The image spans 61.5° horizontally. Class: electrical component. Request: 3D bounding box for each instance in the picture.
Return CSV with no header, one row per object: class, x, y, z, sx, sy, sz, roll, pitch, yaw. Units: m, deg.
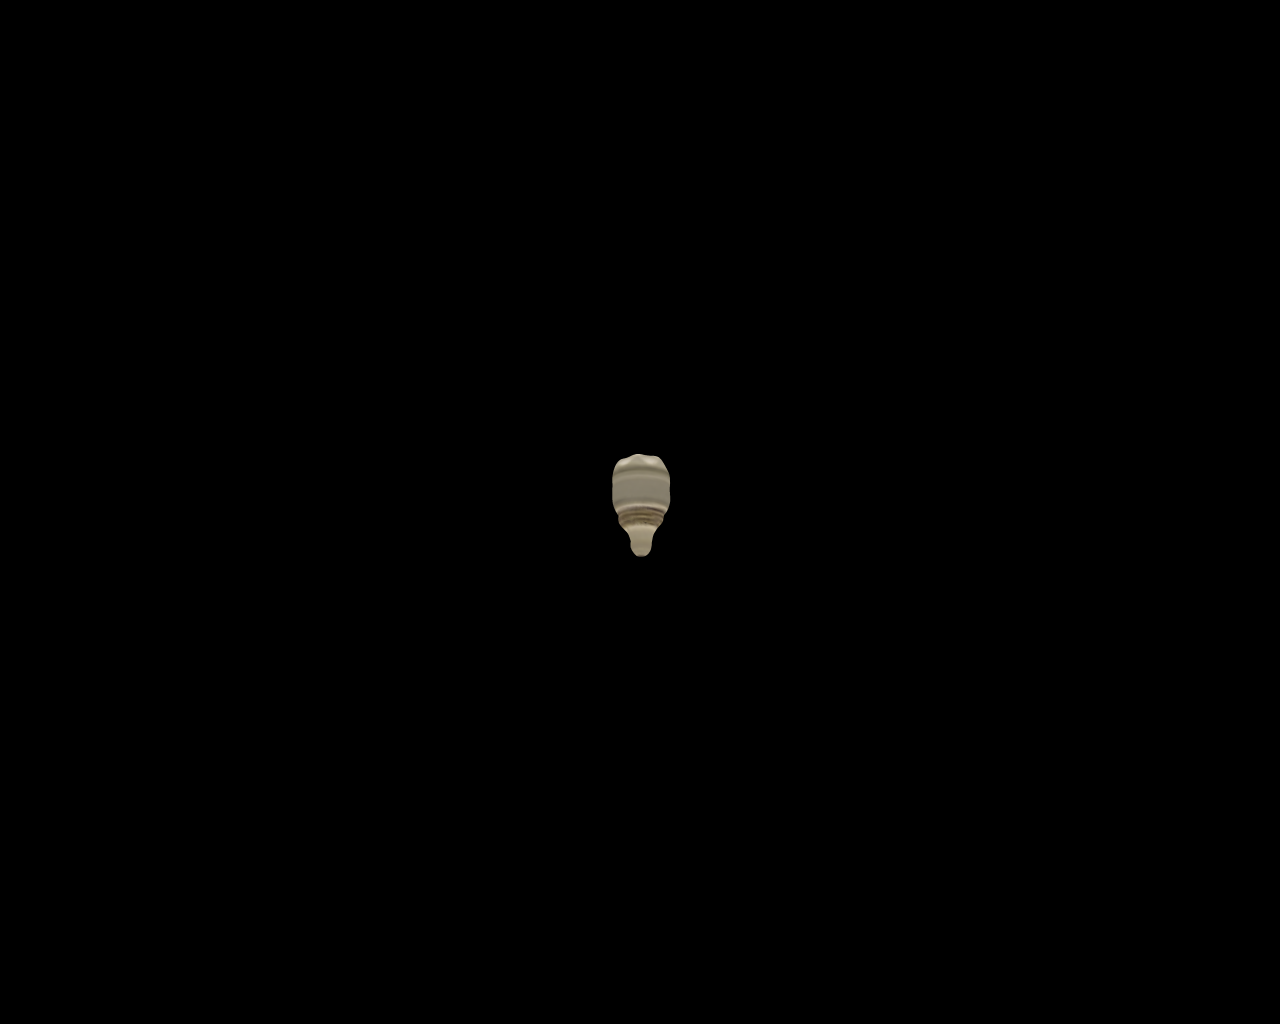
electrical component,0.001,-0.003,0.650,0.035,0.061,0.035,0,-16,0
